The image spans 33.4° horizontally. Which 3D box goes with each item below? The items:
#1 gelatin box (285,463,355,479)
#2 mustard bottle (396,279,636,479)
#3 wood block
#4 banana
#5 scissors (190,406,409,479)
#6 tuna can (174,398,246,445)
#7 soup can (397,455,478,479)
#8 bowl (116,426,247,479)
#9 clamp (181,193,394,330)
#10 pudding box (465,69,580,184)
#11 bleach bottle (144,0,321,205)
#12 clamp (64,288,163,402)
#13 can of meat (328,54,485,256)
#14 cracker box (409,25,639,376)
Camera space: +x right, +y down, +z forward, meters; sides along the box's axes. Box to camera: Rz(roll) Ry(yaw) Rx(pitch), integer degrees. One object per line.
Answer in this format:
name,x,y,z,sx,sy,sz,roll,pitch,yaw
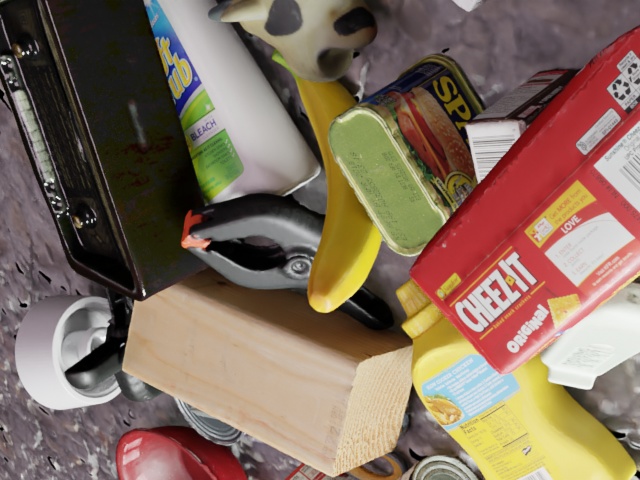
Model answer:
gelatin box,0.007,0.226,0.887,0.089,0.073,0.030,38,135,17
mustard bottle,0.118,0.104,0.723,0.191,0.058,0.096,51,136,3
wood block,-0.040,0.090,0.813,0.206,0.090,0.090,20,105,32
banana,0.010,-0.038,0.682,0.037,0.069,0.198,123,144,-50
scissors,-0.011,0.167,0.881,0.202,0.016,0.096,-11,115,33
tuna can,-0.090,0.136,0.944,0.086,0.033,0.086,22,129,30
soup can,0.075,0.217,0.825,0.068,0.068,0.102,46,136,9
bowl,-0.119,0.234,1.015,0.162,0.055,0.162,22,128,30
clamp,-0.005,0.001,0.730,0.171,0.039,0.120,16,126,-17
pudding box,0.129,-0.030,0.605,0.039,0.089,0.113,4,118,38
bleach bottle,-0.102,-0.131,0.766,0.103,0.067,0.251,-30,92,47
clamp,-0.164,0.087,0.901,0.036,0.164,0.210,-3,144,9
can of meat,0.062,-0.051,0.654,0.058,0.083,0.102,-28,96,48
cracker box,0.156,-0.049,0.477,0.072,0.213,0.164,48,137,10
